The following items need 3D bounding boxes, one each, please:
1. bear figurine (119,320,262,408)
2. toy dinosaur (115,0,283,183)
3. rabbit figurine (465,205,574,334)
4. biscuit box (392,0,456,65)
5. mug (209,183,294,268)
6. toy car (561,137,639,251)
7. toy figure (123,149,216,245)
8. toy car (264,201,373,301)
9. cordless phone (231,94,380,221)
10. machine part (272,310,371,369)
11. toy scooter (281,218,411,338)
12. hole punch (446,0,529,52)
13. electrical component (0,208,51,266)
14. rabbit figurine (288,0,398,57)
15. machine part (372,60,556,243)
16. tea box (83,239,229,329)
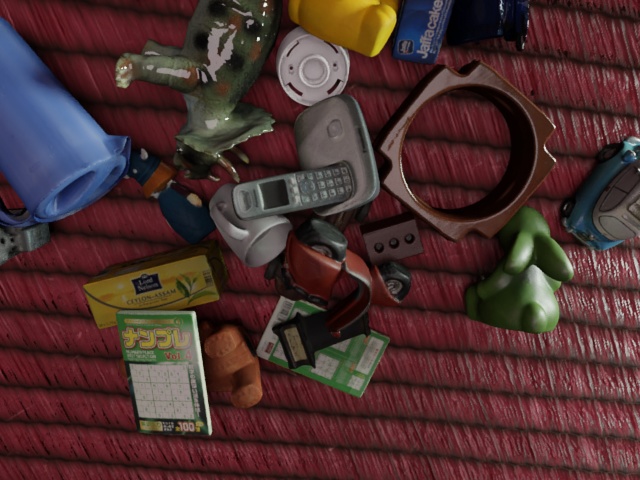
[{"bbox_3d":[-0.189,0.191,0.762,0.196,0.132,0.120,-22,101,-2],"label":"bear figurine"},{"bbox_3d":[-0.115,-0.257,0.653,0.192,0.131,0.404,20,101,-9],"label":"toy dinosaur"},{"bbox_3d":[0.269,0.035,0.733,0.121,0.159,0.170,3,89,8],"label":"rabbit figurine"},{"bbox_3d":[0.135,-0.312,0.633,0.059,0.063,0.202,10,133,-2],"label":"biscuit box"},{"bbox_3d":[-0.106,-0.026,0.715,0.107,0.109,0.080,45,113,26],"label":"mug"},{"bbox_3d":[0.414,-0.056,0.725,0.109,0.103,0.161,39,98,-9],"label":"toy car"},{"bbox_3d":[-0.208,-0.062,0.735,0.064,0.058,0.154,-39,97,3],"label":"toy figure"},{"bbox_3d":[-0.002,-0.002,0.756,0.089,0.053,0.202,30,103,-5],"label":"toy car"},{"bbox_3d":[-0.027,-0.097,0.681,0.184,0.088,0.146,-12,81,-10],"label":"cordless phone"},{"bbox_3d":[0.007,0.135,0.783,0.139,0.039,0.084,-22,93,4],"label":"machine part"},{"bbox_3d":[0.019,0.061,0.715,0.184,0.075,0.135,29,112,-15],"label":"toy scooter"},{"bbox_3d":[0.204,-0.300,0.659,0.092,0.116,0.142,0,103,7],"label":"hole punch"},{"bbox_3d":[-0.438,-0.005,0.714,0.134,0.115,0.058,-2,106,1],"label":"electrical component"},{"bbox_3d":[0.035,-0.327,0.629,0.162,0.122,0.173,27,131,5],"label":"rabbit figurine"},{"bbox_3d":[0.186,-0.115,0.715,0.201,0.087,0.201,37,102,-9],"label":"machine part"},{"bbox_3d":[-0.220,0.058,0.743,0.170,0.098,0.068,-13,104,4],"label":"tea box"}]
